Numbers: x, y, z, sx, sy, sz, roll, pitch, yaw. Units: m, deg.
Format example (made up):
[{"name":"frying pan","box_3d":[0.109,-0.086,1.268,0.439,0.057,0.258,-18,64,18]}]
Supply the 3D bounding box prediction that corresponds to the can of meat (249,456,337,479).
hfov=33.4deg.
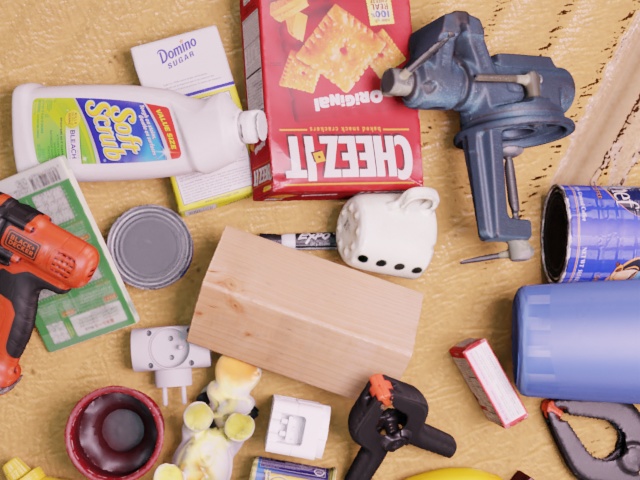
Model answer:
[{"name":"can of meat","box_3d":[-0.033,0.270,1.057,0.084,0.057,0.102,10,85,0]}]

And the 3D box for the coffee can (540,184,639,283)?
[{"name":"coffee can","box_3d":[0.303,-0.004,1.071,0.140,0.103,0.103,1,86,-3]}]

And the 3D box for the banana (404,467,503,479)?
[{"name":"banana","box_3d":[0.089,0.274,1.075,0.198,0.037,0.069,-32,111,-3]}]

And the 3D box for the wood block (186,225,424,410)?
[{"name":"wood block","box_3d":[-0.014,0.076,1.040,0.206,0.090,0.090,19,42,-2]}]

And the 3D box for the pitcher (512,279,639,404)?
[{"name":"pitcher","box_3d":[0.310,0.101,1.029,0.243,0.145,0.149,0,114,7]}]

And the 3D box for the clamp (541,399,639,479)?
[{"name":"clamp","box_3d":[0.325,0.215,1.089,0.210,0.036,0.164,38,84,1]}]

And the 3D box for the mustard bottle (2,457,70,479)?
[{"name":"mustard bottle","box_3d":[-0.247,0.294,1.043,0.096,0.058,0.191,-37,88,2]}]

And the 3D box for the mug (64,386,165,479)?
[{"name":"mug","box_3d":[-0.196,0.199,1.041,0.093,0.081,0.117,1,85,-3]}]

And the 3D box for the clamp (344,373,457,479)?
[{"name":"clamp","box_3d":[0.079,0.183,1.033,0.120,0.171,0.039,-20,52,-15]}]

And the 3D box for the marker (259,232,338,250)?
[{"name":"marker","box_3d":[-0.007,0.001,1.097,0.121,0.020,0.020,-1,86,-3]}]

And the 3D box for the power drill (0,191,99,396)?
[{"name":"power drill","box_3d":[-0.325,0.044,1.028,0.184,0.057,0.188,29,107,3]}]

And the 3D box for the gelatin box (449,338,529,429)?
[{"name":"gelatin box","box_3d":[0.169,0.142,1.068,0.030,0.073,0.089,-30,88,-5]}]

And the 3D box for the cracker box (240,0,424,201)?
[{"name":"cracker box","box_3d":[0.012,-0.150,1.064,0.164,0.072,0.214,-2,85,-20]}]

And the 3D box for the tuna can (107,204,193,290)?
[{"name":"tuna can","box_3d":[-0.171,0.008,1.081,0.086,0.034,0.086,0,86,-3]}]

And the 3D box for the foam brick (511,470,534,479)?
[{"name":"foam brick","box_3d":[0.201,0.279,1.069,0.051,0.053,0.078,41,85,0]}]

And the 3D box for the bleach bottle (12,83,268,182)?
[{"name":"bleach bottle","box_3d":[-0.173,-0.110,1.031,0.251,0.068,0.102,-2,90,18]}]

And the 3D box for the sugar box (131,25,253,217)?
[{"name":"sugar box","box_3d":[-0.124,-0.121,1.087,0.093,0.048,0.176,-16,84,-8]}]
